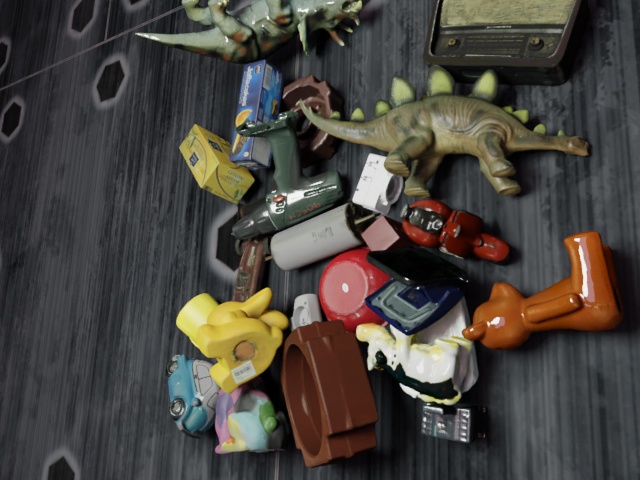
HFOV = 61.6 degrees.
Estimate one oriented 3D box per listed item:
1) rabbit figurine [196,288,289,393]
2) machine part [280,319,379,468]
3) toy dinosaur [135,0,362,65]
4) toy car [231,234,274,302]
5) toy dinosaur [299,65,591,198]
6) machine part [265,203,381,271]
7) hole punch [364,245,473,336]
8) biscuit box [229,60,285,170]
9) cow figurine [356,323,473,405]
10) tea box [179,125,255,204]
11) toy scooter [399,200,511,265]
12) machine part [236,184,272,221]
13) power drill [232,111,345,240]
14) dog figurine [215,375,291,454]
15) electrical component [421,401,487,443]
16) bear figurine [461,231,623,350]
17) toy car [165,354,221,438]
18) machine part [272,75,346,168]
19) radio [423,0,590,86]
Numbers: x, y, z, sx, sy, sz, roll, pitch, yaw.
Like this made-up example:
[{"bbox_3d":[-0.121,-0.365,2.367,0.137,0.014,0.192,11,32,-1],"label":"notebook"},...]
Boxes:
[{"bbox_3d":[-0.140,0.148,0.921,0.162,0.121,0.173,-34,24,-14],"label":"rabbit figurine"},{"bbox_3d":[0.009,0.239,0.837,0.201,0.087,0.201,120,137,-58],"label":"machine part"},{"bbox_3d":[-0.124,-0.405,1.029,0.405,0.192,0.131,-19,44,9],"label":"toy dinosaur"},{"bbox_3d":[-0.138,0.071,1.042,0.089,0.053,0.202,-3,70,37],"label":"toy car"},{"bbox_3d":[0.169,-0.171,0.847,0.472,0.105,0.198,6,66,19],"label":"toy dinosaur"},{"bbox_3d":[-0.002,-0.003,0.957,0.243,0.079,0.079,-21,68,31],"label":"machine part"},{"bbox_3d":[0.133,0.068,0.767,0.142,0.116,0.092,30,122,55],"label":"hole punch"},{"bbox_3d":[-0.122,-0.242,1.044,0.063,0.059,0.202,1,79,37],"label":"biscuit box"},{"bbox_3d":[0.126,0.171,0.767,0.168,0.068,0.098,7,90,36],"label":"cow figurine"},{"bbox_3d":[-0.215,-0.158,1.111,0.068,0.098,0.170,-50,47,15],"label":"tea box"},{"bbox_3d":[0.187,-0.017,0.801,0.184,0.135,0.075,25,95,37],"label":"toy scooter"},{"bbox_3d":[-0.106,-0.068,1.073,0.139,0.039,0.084,-22,76,27],"label":"machine part"},{"bbox_3d":[-0.082,-0.115,0.967,0.232,0.086,0.207,-15,107,9],"label":"power drill"},{"bbox_3d":[-0.128,0.262,0.951,0.191,0.108,0.219,136,132,-56],"label":"dog figurine"},{"bbox_3d":[0.182,0.253,0.752,0.075,0.119,0.047,-2,79,32],"label":"electrical component"},{"bbox_3d":[0.291,0.077,0.723,0.196,0.120,0.132,-15,67,36],"label":"bear figurine"},{"bbox_3d":[-0.232,0.293,1.046,0.103,0.109,0.162,-23,53,4],"label":"toy car"},{"bbox_3d":[-0.030,-0.227,1.045,0.179,0.056,0.179,-9,74,34],"label":"machine part"},{"bbox_3d":[0.283,-0.318,0.840,0.230,0.073,0.131,15,87,36],"label":"radio"}]
